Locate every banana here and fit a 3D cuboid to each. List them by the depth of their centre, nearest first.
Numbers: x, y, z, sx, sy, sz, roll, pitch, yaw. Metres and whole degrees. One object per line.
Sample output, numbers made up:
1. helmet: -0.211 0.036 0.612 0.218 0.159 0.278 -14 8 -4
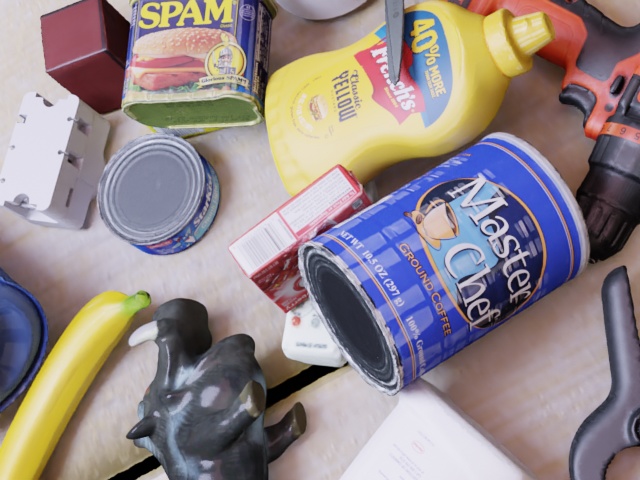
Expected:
1. banana: -0.183 0.109 0.742 0.037 0.070 0.198 31 92 -14

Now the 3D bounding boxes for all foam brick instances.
1. foam brick: -0.167 -0.139 0.806 0.051 0.078 0.053 -18 66 14

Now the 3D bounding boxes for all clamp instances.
1. clamp: 0.189 0.102 0.624 0.120 0.039 0.171 33 86 26

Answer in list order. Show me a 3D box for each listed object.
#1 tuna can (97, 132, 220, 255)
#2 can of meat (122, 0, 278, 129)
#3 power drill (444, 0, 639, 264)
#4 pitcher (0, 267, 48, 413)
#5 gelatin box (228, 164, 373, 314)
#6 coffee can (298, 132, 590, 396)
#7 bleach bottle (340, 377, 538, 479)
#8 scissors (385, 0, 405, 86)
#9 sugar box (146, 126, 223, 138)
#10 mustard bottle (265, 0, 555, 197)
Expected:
1. tuna can: -0.117 -0.033 0.778 0.086 0.033 0.086 -6 71 18
2. can of meat: -0.084 -0.124 0.733 0.102 0.057 0.084 -1 75 16
3. power drill: 0.152 -0.098 0.693 0.188 0.057 0.184 29 88 23
4. pitcher: -0.317 0.035 0.773 0.149 0.145 0.243 -44 54 -12
5. gelatin box: -0.004 0.001 0.670 0.089 0.073 0.030 -37 63 1
6. coffee can: 0.073 0.013 0.634 0.140 0.103 0.103 -30 64 -17
7. bleach bottle: 0.015 0.208 0.640 0.103 0.068 0.251 41 92 27
8. scissors: 0.033 -0.181 0.690 0.096 0.016 0.201 -3 63 40
9. sugar box: -0.090 -0.169 0.807 0.093 0.048 0.176 -10 67 15
10. mustard bottle: 0.057 -0.096 0.671 0.192 0.058 0.096 -21 66 29
